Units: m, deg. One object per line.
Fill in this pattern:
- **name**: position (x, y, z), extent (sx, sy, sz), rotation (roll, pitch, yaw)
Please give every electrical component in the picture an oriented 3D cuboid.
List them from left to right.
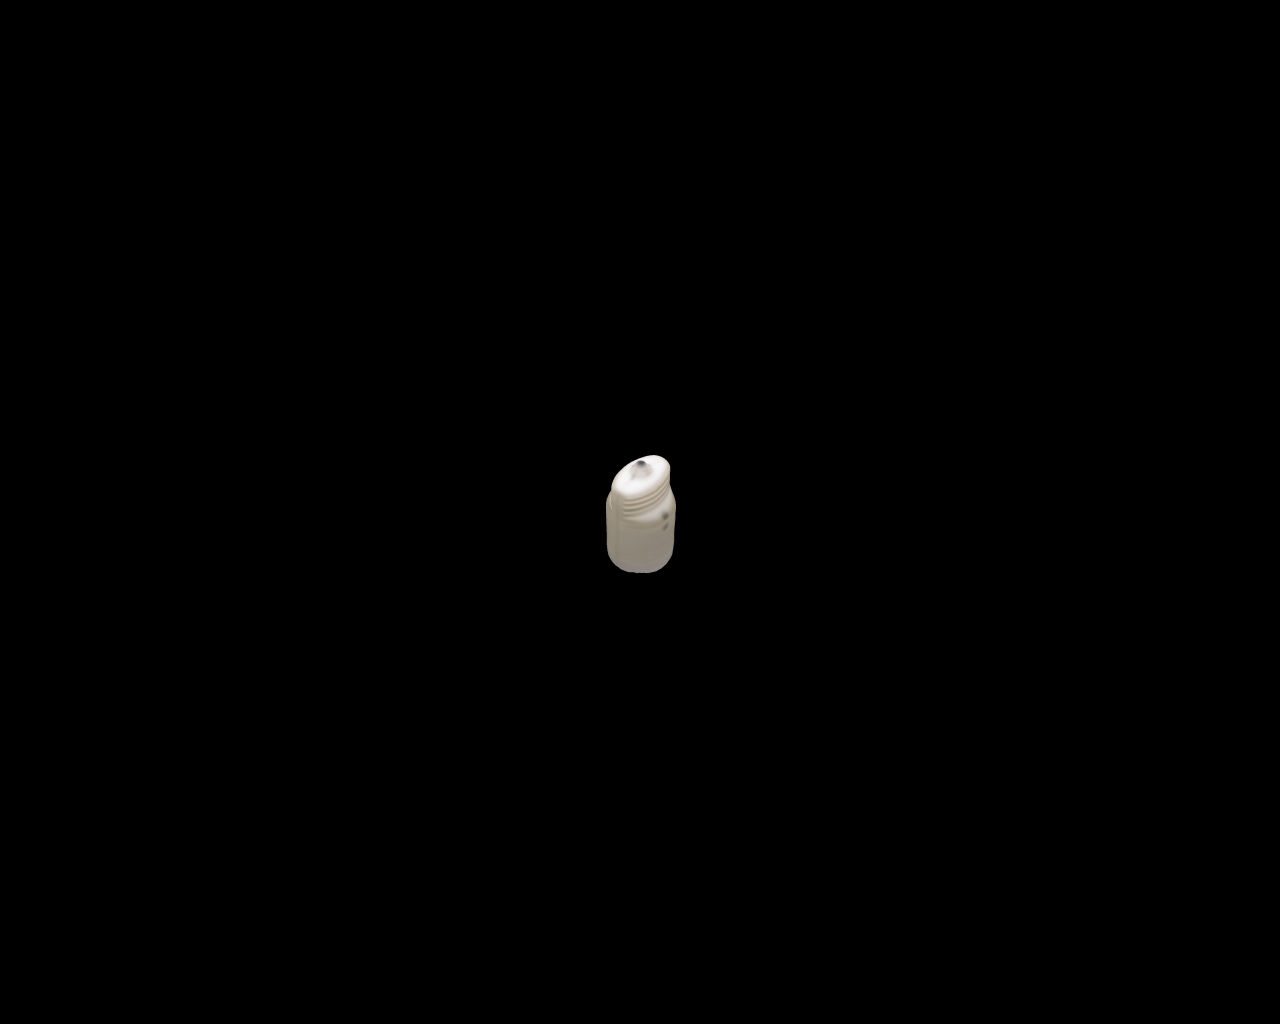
- **electrical component**: position (0.001, -0.003, 0.650), extent (0.043, 0.043, 0.080), rotation (0, -43, 0)
